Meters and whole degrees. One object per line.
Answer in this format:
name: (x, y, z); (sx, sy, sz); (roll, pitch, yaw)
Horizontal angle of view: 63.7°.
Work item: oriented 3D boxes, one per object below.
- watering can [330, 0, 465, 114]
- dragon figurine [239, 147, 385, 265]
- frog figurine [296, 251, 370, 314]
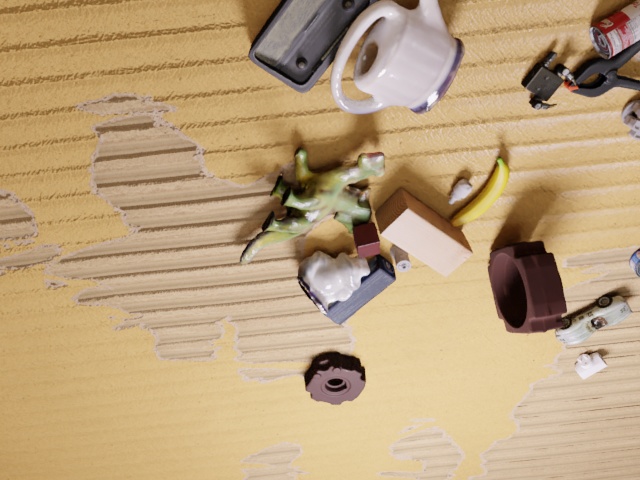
watering can: (0.162, -0.351, 0.892); (0.223, 0.106, 0.341); (13, 129, -32)
dragon figurine: (0.003, -0.057, 1.128); (0.242, 0.125, 0.402); (16, 132, -24)
frog figurine: (0.031, 0.080, 1.219); (0.160, 0.122, 0.137); (-38, 89, -12)
